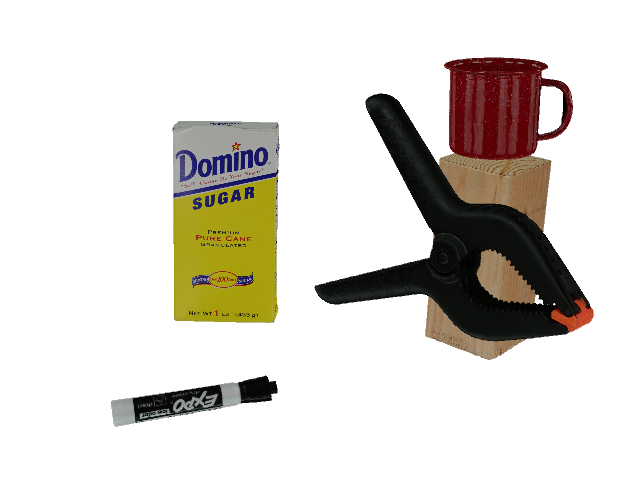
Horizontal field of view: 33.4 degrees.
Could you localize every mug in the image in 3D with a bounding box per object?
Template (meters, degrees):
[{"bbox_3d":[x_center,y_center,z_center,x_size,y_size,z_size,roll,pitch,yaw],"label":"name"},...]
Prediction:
[{"bbox_3d":[0.171,-0.121,0.978,0.117,0.081,0.093,4,18,14],"label":"mug"}]

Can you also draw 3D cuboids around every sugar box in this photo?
[{"bbox_3d":[-0.084,-0.017,0.950,0.093,0.176,0.048,0,14,1],"label":"sugar box"}]

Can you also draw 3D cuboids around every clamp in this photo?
[{"bbox_3d":[0.091,-0.002,0.730,0.210,0.165,0.036,22,24,34],"label":"clamp"}]

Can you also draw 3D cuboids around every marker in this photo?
[{"bbox_3d":[-0.091,0.116,0.778,0.121,0.020,0.020,-8,2,-12],"label":"marker"}]

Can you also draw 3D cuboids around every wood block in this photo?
[{"bbox_3d":[0.181,0.011,1.160,0.090,0.206,0.090,18,25,36],"label":"wood block"}]
